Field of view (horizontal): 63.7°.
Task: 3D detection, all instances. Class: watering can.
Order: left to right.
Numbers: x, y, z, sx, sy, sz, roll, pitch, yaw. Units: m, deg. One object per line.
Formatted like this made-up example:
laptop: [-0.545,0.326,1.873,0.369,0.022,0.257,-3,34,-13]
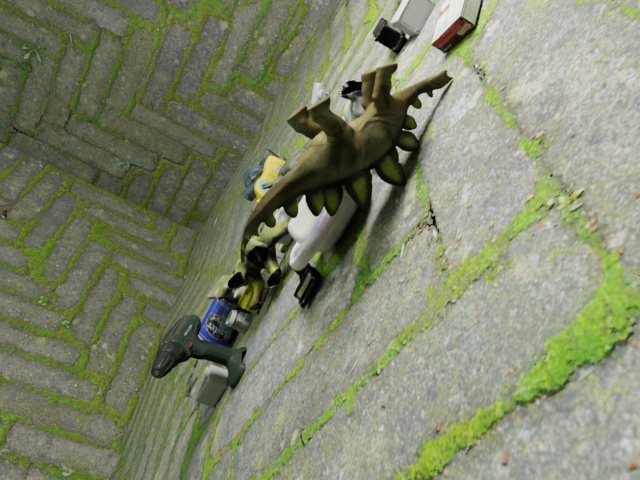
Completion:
watering can: [0.003,-0.053,1.060,0.223,0.104,0.350,-58,6,9]

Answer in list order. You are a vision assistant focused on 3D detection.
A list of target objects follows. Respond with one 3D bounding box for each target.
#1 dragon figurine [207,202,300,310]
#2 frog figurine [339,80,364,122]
dragon figurine: [-0.163,0.017,1.325,0.407,0.121,0.247,-52,29,13]
frog figurine: [0.094,-0.274,1.168,0.140,0.123,0.156,-108,10,-56]
